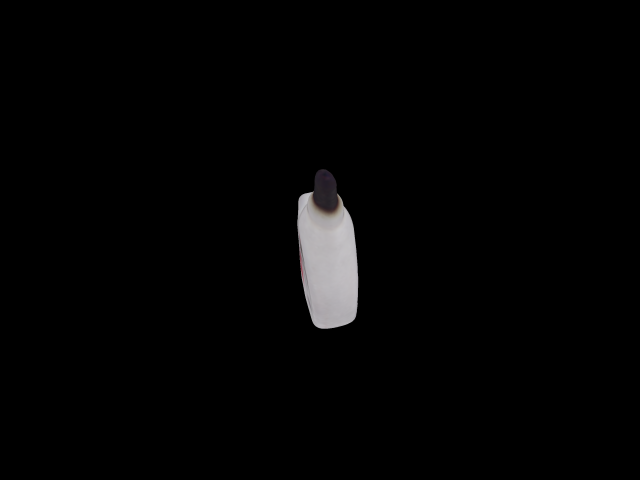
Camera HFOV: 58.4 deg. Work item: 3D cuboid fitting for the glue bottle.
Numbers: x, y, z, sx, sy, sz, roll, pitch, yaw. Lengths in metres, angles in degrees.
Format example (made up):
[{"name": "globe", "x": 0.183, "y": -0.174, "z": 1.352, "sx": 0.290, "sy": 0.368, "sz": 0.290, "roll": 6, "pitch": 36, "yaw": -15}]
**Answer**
[{"name": "glue bottle", "x": 0.004, "y": 0.001, "z": 0.400, "sx": 0.037, "sy": 0.173, "sz": 0.078, "roll": -14, "pitch": 64, "yaw": -6}]
